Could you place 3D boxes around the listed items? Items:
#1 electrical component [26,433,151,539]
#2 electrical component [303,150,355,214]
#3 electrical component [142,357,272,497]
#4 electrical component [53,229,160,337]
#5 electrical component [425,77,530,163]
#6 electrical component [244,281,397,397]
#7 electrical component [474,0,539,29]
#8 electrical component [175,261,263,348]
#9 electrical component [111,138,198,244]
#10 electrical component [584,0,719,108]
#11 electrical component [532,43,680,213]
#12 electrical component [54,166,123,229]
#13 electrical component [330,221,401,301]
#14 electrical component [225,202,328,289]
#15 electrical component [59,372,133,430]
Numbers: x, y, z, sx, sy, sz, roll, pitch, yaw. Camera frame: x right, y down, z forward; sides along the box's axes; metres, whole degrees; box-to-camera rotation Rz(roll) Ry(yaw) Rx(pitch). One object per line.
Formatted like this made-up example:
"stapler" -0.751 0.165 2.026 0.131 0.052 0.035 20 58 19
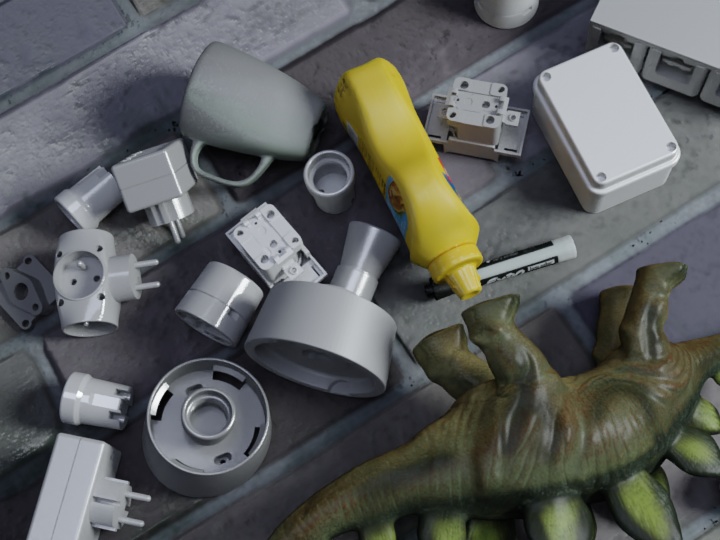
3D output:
"electrical component" -0.194 0.172 0.798 0.076 0.047 0.083 10 72 7
"electrical component" -0.023 -0.069 0.861 0.040 0.046 0.040 -2 72 5
"electrical component" -0.116 0.117 0.812 0.099 0.064 0.099 3 65 -7
"electrical component" -0.198 0.008 0.853 0.079 0.044 0.077 -8 71 3
"electrical component" 0.093 -0.121 0.859 0.081 0.063 0.042 11 72 9
"electrical component" -0.025 0.046 0.794 0.108 0.108 0.060 14 68 10
"electrical component" 0.124 -0.238 0.903 0.055 0.047 0.055 -2 72 5
"electrical component" -0.108 0.026 0.834 0.055 0.055 0.047 26 73 13
"electrical component" -0.157 -0.059 0.864 0.047 0.065 0.076 -17 103 7
"electrical component" 0.269 -0.194 0.867 0.150 0.061 0.089 24 76 12
"electrical component" 0.192 -0.113 0.850 0.078 0.057 0.113 -23 71 -3
"electrical component" -0.219 -0.058 0.880 0.046 0.040 0.040 -43 73 -14
"electrical component" 0.000 0.000 0.840 0.044 0.044 0.065 21 80 12
"electrical component" -0.067 -0.016 0.839 0.042 0.063 0.081 -39 72 -9
"electrical component" -0.202 0.102 0.826 0.046 0.040 0.040 11 73 2
